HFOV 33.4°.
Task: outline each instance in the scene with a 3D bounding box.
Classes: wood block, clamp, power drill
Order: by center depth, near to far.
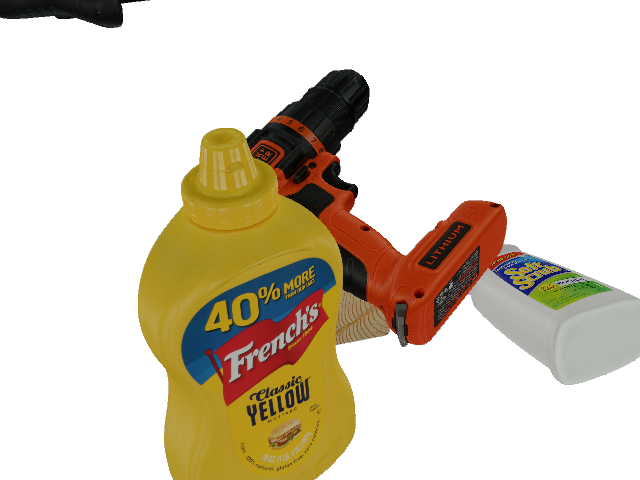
[{"bbox_3d":[0.027,-0.026,0.722,0.188,0.184,0.057,28,-26,26],"label":"power drill"},{"bbox_3d":[-0.181,-0.190,0.810,0.172,0.039,0.120,13,24,30],"label":"clamp"},{"bbox_3d":[-0.011,0.049,1.292,0.090,0.090,0.206,-7,18,-34],"label":"wood block"}]

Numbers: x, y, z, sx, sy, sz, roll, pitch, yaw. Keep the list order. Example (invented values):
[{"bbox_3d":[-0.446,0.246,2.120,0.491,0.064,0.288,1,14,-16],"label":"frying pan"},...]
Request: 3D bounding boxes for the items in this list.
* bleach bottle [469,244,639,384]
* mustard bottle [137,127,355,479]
[{"bbox_3d":[0.189,0.052,1.010,0.102,0.068,0.251,-15,21,-21],"label":"bleach bottle"},{"bbox_3d":[-0.034,0.035,0.490,0.096,0.192,0.058,-22,38,-23],"label":"mustard bottle"}]
